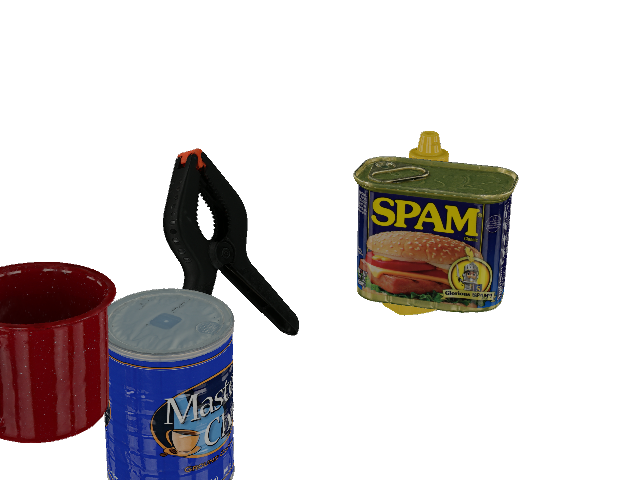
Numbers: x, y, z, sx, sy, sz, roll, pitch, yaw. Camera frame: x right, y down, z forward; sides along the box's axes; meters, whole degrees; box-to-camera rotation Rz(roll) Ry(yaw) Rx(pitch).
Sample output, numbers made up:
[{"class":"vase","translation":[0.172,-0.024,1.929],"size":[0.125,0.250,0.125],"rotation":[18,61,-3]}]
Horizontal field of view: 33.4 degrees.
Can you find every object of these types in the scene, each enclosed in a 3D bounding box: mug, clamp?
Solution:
[{"class":"mug","translation":[-0.174,0.071,0.632],"size":[0.093,0.081,0.117],"rotation":[12,24,22]},{"class":"clamp","translation":[-0.093,0.017,1.018],"size":[0.036,0.210,0.164],"rotation":[-9,-1,43]}]

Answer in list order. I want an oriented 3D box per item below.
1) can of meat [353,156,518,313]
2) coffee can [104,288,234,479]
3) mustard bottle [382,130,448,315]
[{"class":"can of meat","translation":[0.073,-0.004,0.693],"size":[0.102,0.084,0.057],"rotation":[7,24,16]},{"class":"coffee can","translation":[-0.118,0.122,0.832],"size":[0.103,0.140,0.103],"rotation":[1,25,-1]},{"class":"mustard bottle","translation":[0.111,-0.021,1.124],"size":[0.096,0.192,0.058],"rotation":[-13,25,-29]}]
